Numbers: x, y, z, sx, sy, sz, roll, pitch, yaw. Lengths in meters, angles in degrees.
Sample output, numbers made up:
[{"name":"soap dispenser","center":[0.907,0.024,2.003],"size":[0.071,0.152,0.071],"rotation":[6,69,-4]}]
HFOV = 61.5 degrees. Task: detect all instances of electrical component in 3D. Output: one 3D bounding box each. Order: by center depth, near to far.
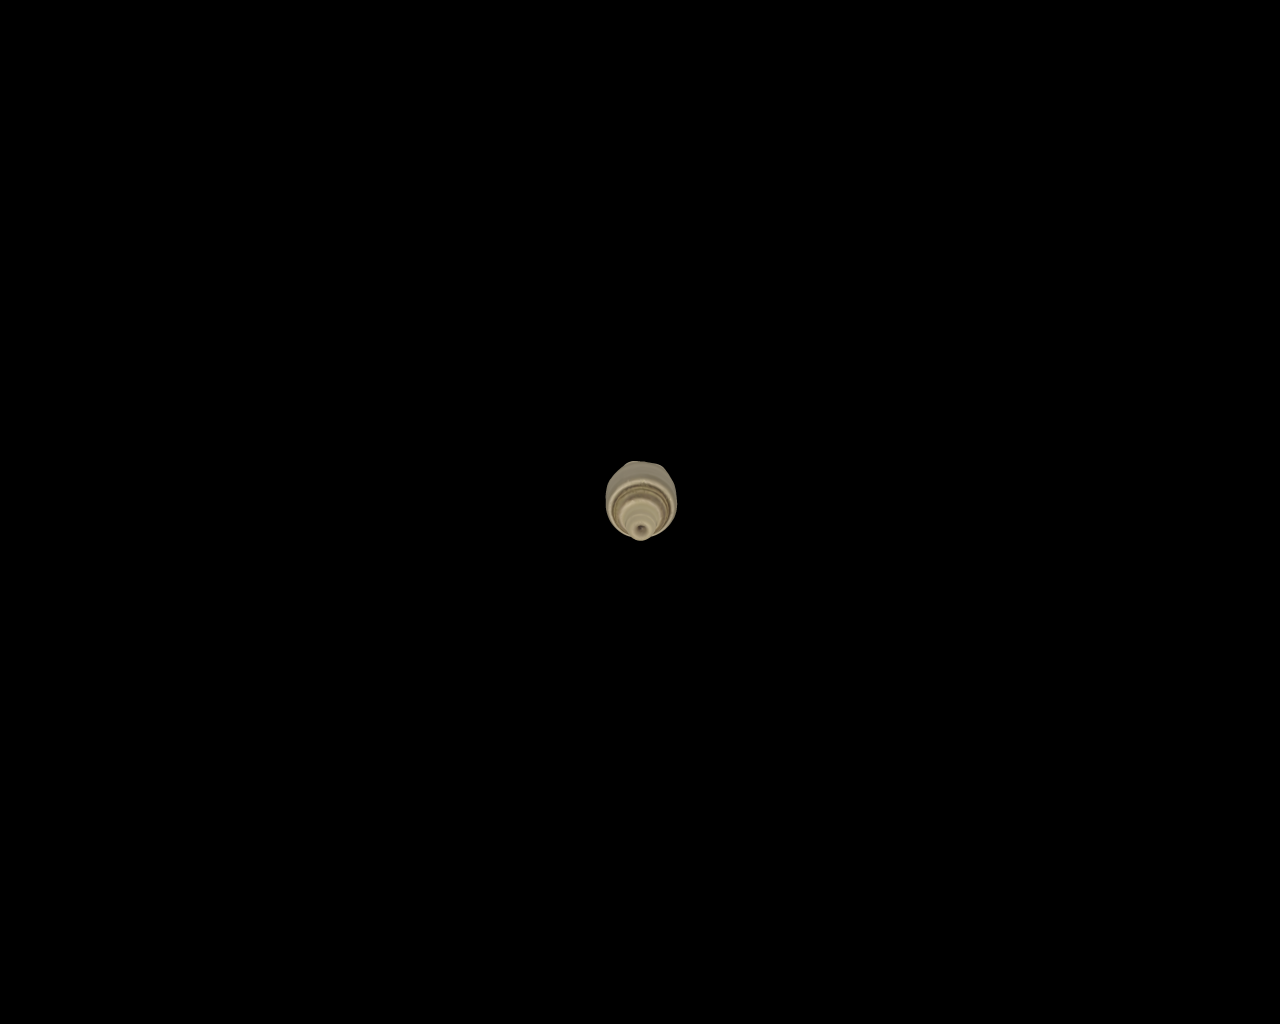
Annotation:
[{"name":"electrical component","center":[0.001,-0.003,0.650],"size":[0.043,0.043,0.062],"rotation":[0,27,0]}]
